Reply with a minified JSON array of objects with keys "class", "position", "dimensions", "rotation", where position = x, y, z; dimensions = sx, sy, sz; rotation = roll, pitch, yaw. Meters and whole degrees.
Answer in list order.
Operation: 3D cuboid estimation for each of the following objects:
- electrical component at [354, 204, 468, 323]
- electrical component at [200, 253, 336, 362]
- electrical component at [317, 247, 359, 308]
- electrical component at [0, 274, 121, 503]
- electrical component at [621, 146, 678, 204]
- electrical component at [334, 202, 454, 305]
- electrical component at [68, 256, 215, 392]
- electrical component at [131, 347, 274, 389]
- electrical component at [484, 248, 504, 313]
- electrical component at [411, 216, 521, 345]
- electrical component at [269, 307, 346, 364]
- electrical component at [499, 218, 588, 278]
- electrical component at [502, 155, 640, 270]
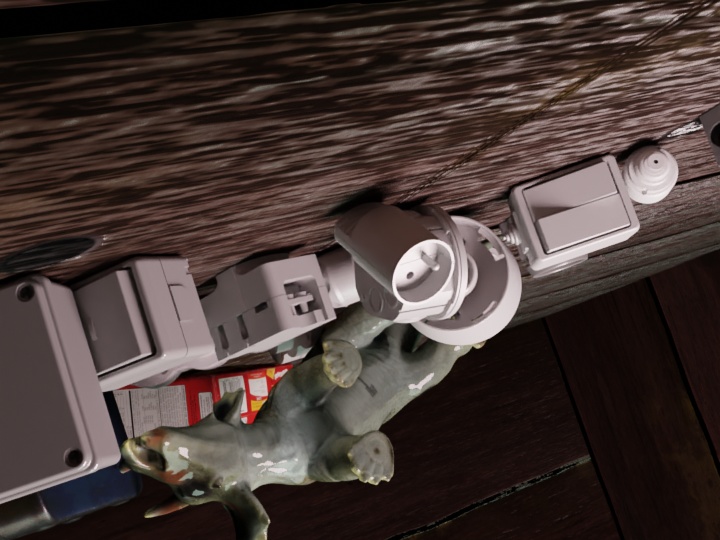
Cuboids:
[{"class":"electrical component","position":[0.034,-0.003,0.734],"dimensions":[0.051,0.080,0.080],"rotation":[-8,168,-29]},{"class":"electrical component","position":[-0.068,0.023,0.761],"dimensions":[0.050,0.055,0.089],"rotation":[-12,170,-42]},{"class":"electrical component","position":[0.000,0.000,0.808],"dimensions":[0.062,0.043,0.043],"rotation":[-21,172,10]},{"class":"electrical component","position":[-0.199,0.071,0.579],"dimensions":[0.109,0.108,0.056],"rotation":[-19,173,2]},{"class":"electrical component","position":[0.221,-0.075,0.816],"dimensions":[0.040,0.040,0.078],"rotation":[-20,172,7]},{"class":"electrical component","position":[0.017,-0.016,0.661],"dimensions":[0.043,0.043,0.081],"rotation":[-15,-146,-27]},{"class":"electrical component","position":[-0.147,0.036,0.635],"dimensions":[0.096,0.061,0.061],"rotation":[-22,172,23]},{"class":"electrical component","position":[-0.124,0.050,0.826],"dimensions":[0.138,0.052,0.073],"rotation":[-19,172,-3]},{"class":"electrical component","position":[0.115,0.018,1.080],"dimensions":[0.080,0.080,0.051],"rotation":[-15,166,-24]},{"class":"electrical component","position":[0.075,0.007,0.838],"dimensions":[0.099,0.099,0.064],"rotation":[-20,166,7]},{"class":"electrical component","position":[-0.069,0.057,1.014],"dimensions":[0.074,0.052,0.138],"rotation":[-15,172,-24]},{"class":"electrical component","position":[0.171,-0.028,0.966],"dimensions":[0.078,0.057,0.058],"rotation":[-24,171,33]},{"class":"electrical component","position":[0.154,-0.041,0.813],"dimensions":[0.096,0.061,0.061],"rotation":[-19,172,2]}]
